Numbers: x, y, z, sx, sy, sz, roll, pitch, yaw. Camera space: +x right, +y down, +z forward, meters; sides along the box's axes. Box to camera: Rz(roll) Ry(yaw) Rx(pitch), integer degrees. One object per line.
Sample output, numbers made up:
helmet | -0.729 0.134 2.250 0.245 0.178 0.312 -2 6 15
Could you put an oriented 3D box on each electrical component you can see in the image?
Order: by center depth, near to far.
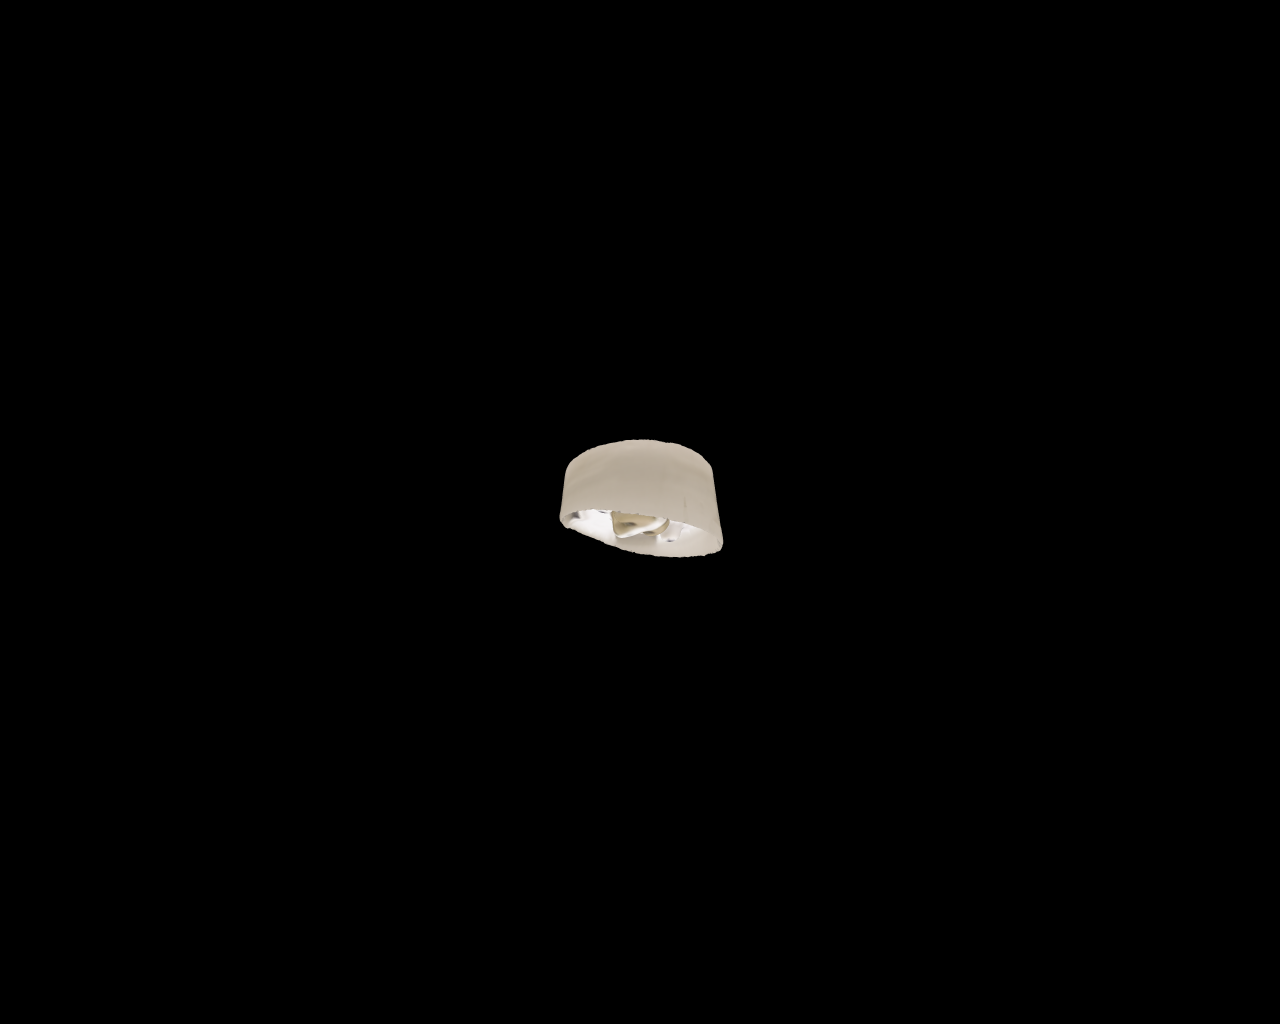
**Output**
electrical component | 0.001 -0.003 0.650 0.099 0.064 0.099 0 -24 0
